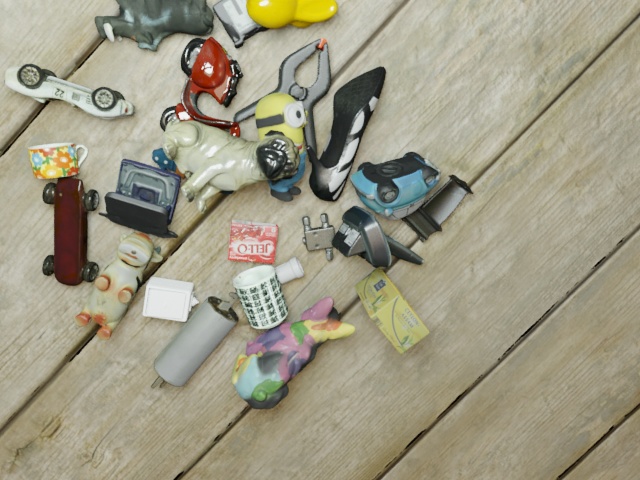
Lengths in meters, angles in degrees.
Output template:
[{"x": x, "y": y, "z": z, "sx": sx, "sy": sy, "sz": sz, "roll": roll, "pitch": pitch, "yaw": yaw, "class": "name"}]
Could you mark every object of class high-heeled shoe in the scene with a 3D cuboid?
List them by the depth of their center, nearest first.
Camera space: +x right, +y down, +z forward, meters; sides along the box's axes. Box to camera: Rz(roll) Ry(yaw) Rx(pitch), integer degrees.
[{"x": 0.062, "y": -0.187, "z": 0.981, "sx": 0.249, "sy": 0.086, "sz": 0.145, "roll": -49, "pitch": 139, "yaw": -12, "class": "high-heeled shoe"}]

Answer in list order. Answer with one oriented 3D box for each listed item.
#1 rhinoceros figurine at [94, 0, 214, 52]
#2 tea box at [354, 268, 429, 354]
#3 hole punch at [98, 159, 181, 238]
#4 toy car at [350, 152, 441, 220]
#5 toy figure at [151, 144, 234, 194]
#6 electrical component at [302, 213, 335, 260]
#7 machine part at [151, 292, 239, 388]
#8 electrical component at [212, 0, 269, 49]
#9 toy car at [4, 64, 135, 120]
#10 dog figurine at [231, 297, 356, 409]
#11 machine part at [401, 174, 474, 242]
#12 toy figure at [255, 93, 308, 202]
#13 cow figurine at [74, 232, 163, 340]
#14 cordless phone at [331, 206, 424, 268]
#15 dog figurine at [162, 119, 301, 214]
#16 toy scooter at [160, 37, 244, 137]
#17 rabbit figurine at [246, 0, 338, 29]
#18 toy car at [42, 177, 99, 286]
[{"x": -0.273, "y": -0.371, "z": 0.888, "sx": 0.190, "sy": 0.073, "sz": 0.112, "roll": -7, "pitch": 115, "yaw": -7, "class": "rhinoceros figurine"}, {"x": 0.129, "y": 0.126, "z": 1.002, "sx": 0.068, "sy": 0.170, "sz": 0.098, "roll": -39, "pitch": 107, "yaw": 3, "class": "tea box"}, {"x": -0.310, "y": -0.071, "z": 0.945, "sx": 0.142, "sy": 0.115, "sz": 0.092, "roll": 15, "pitch": 61, "yaw": -12, "class": "hole punch"}, {"x": 0.140, "y": -0.092, "z": 0.996, "sx": 0.162, "sy": 0.109, "sz": 0.102, "roll": -18, "pitch": 129, "yaw": -14, "class": "toy car"}, {"x": -0.222, "y": -0.128, "z": 0.957, "sx": 0.154, "sy": 0.058, "sz": 0.064, "roll": 22, "pitch": 94, "yaw": -7, "class": "toy figure"}, {"x": -0.002, "y": -0.003, "z": 1.031, "sx": 0.063, "sy": 0.021, "sz": 0.093, "roll": -11, "pitch": 106, "yaw": -4, "class": "electrical component"}, {"x": -0.235, "y": 0.192, "z": 1.022, "sx": 0.079, "sy": 0.079, "sz": 0.243, "roll": 39, "pitch": 95, "yaw": -14, "class": "machine part"}, {"x": -0.144, "y": -0.393, "z": 0.906, "sx": 0.075, "sy": 0.048, "sz": 0.119, "roll": -34, "pitch": 105, "yaw": 1, "class": "electrical component"}, {"x": -0.412, "y": -0.242, "z": 0.896, "sx": 0.202, "sy": 0.073, "sz": 0.056, "roll": 16, "pitch": 97, "yaw": -10, "class": "toy car"}, {"x": -0.044, "y": 0.200, "z": 1.001, "sx": 0.219, "sy": 0.191, "sz": 0.108, "roll": -36, "pitch": 99, "yaw": 18, "class": "dog figurine"}, {"x": 0.227, "y": -0.066, "z": 1.037, "sx": 0.139, "sy": 0.039, "sz": 0.084, "roll": -43, "pitch": 100, "yaw": 6, "class": "machine part"}, {"x": -0.068, "y": -0.161, "z": 0.929, "sx": 0.089, "sy": 0.082, "sz": 0.180, "roll": 2, "pitch": 114, "yaw": -3, "class": "toy figure"}, {"x": -0.353, "y": 0.069, "z": 0.966, "sx": 0.085, "sy": 0.127, "sz": 0.195, "roll": 29, "pitch": 113, "yaw": -12, "class": "cow figurine"}, {"x": 0.126, "y": 0.016, "z": 0.990, "sx": 0.184, "sy": 0.147, "sz": 0.088, "roll": 26, "pitch": 95, "yaw": -18, "class": "cordless phone"}, {"x": -0.143, "y": -0.151, "z": 0.871, "sx": 0.191, "sy": 0.121, "sz": 0.172, "roll": -26, "pitch": 90, "yaw": -1, "class": "dog figurine"}, {"x": -0.183, "y": -0.242, "z": 0.917, "sx": 0.135, "sy": 0.075, "sz": 0.183, "roll": 24, "pitch": 101, "yaw": 1, "class": "toy scooter"}, {"x": -0.054, "y": -0.415, "z": 0.878, "sx": 0.162, "sy": 0.122, "sz": 0.173, "roll": 35, "pitch": 76, "yaw": -36, "class": "rabbit figurine"}, {"x": -0.442, "y": -0.014, "z": 0.958, "sx": 0.089, "sy": 0.053, "sz": 0.202, "roll": 9, "pitch": 107, "yaw": 1, "class": "toy car"}]
